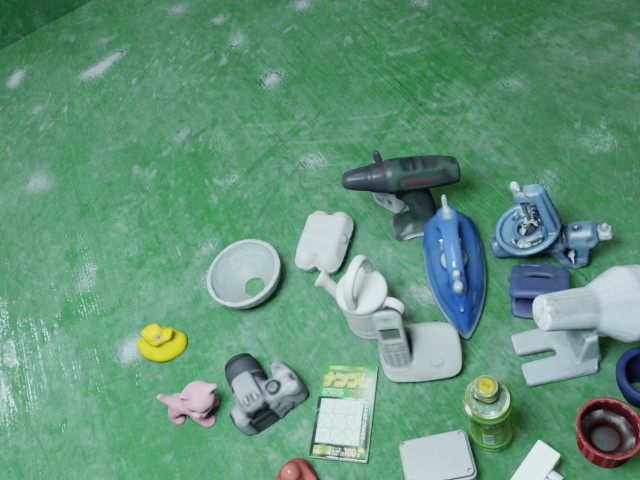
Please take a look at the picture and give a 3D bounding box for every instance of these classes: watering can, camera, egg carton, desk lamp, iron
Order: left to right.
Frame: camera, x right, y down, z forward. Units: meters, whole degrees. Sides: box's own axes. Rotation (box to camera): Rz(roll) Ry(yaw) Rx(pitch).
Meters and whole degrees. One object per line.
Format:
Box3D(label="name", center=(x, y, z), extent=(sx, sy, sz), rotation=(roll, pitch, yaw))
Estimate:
Box3D(label="camera", center=(-0.117, 0.269, 1.079), extent=(0.143, 0.101, 0.136), rotation=(-33, 52, -6))
Box3D(label="egg carton", center=(0.011, 0.004, 1.243), extent=(0.107, 0.070, 0.150), rotation=(4, 58, 21))
Box3D(label="watering can", center=(0.073, 0.102, 1.074), extent=(0.172, 0.194, 0.101), rotation=(-5, 55, 16))
Box3D(label="iron", center=(0.256, 0.044, 1.086), extent=(0.118, 0.142, 0.258), rotation=(-10, 53, 12))
Box3D(label="desk lamp", center=(0.421, 0.138, 0.918), extent=(0.203, 0.214, 0.118), rotation=(-16, 52, 8))

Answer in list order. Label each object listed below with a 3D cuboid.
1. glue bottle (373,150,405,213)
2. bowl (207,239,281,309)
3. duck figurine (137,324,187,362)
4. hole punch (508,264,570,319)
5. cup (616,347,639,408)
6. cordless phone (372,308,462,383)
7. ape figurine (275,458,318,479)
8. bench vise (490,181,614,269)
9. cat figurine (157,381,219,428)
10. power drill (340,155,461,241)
Box3D(label="glue bottle", center=(0.137, -0.131, 1.231), extent=(0.037, 0.173, 0.078), rotation=(-44, 54, -14))
Box3D(label="bowl", center=(-0.154, 0.085, 1.239), extent=(0.167, 0.075, 0.167), rotation=(-9, 54, 13))
Box3D(label="duck figurine", center=(-0.344, 0.209, 1.208), extent=(0.104, 0.086, 0.077), rotation=(-10, 53, 12))
Box3D(label="hole punch", center=(0.397, 0.084, 1.043), extent=(0.108, 0.091, 0.101), rotation=(2, 57, 20))
Box3D(label="cup", center=(0.513, 0.237, 0.892), extent=(0.091, 0.095, 0.117), rotation=(-19, 52, 5))
Box3D(label="cordless phone", center=(0.167, 0.173, 0.997), extent=(0.147, 0.185, 0.094), rotation=(-11, 53, 12))
Box3D(label="ape figurine", center=(-0.043, 0.402, 0.965), extent=(0.077, 0.092, 0.076), rotation=(2, 57, 20))
Box3D(label="bench vise", center=(0.415, -0.041, 1.043), extent=(0.207, 0.220, 0.121), rotation=(-12, 53, 10))
Box3D(label="cat figurine", center=(-0.246, 0.305, 1.086), extent=(0.127, 0.118, 0.067), rotation=(-3, 55, 17))
Box3D(label="power drill", center=(0.173, -0.090, 1.167), extent=(0.229, 0.209, 0.075), rotation=(-15, 52, 8))
